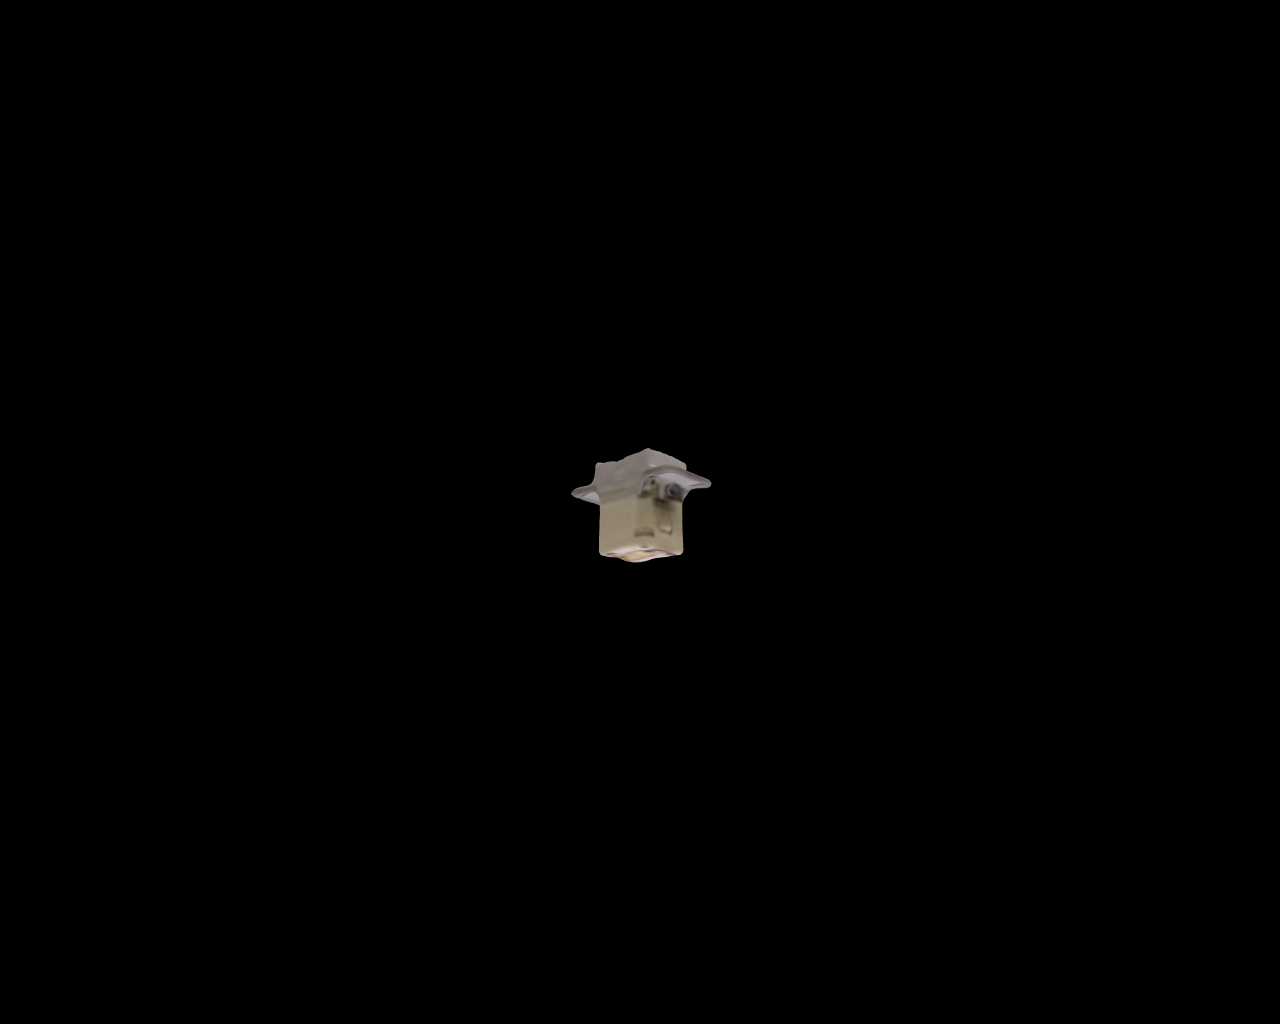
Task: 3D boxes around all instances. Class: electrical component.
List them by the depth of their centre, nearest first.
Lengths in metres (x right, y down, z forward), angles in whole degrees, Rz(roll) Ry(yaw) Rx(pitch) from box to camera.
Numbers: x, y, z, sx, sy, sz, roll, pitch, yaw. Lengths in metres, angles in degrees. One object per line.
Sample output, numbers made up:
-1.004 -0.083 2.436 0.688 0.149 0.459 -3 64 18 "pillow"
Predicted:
0.001 -0.003 0.650 0.081 0.064 0.042 -14 -22 40 "electrical component"
